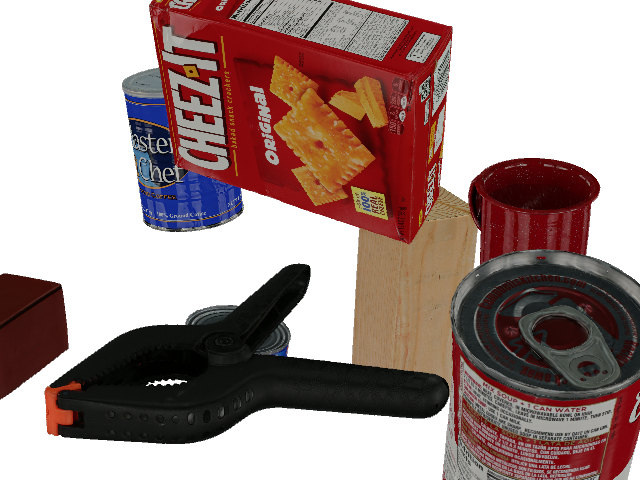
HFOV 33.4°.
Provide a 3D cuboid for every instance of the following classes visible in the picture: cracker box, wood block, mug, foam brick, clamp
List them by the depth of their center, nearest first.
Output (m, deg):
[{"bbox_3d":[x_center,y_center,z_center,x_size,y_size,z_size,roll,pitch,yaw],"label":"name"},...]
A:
[{"bbox_3d":[-0.055,0.067,0.609,0.209,0.036,0.165,-8,27,-23],"label":"clamp"},{"bbox_3d":[-0.217,0.064,0.725,0.053,0.051,0.078,10,28,25],"label":"foam brick"},{"bbox_3d":[-0.015,-0.102,0.804,0.214,0.164,0.072,18,50,18],"label":"cracker box"},{"bbox_3d":[0.158,-0.013,0.837,0.093,0.081,0.117,-23,35,-31],"label":"mug"},{"bbox_3d":[0.095,0.056,1.095,0.090,0.206,0.091,-8,25,-23],"label":"wood block"}]

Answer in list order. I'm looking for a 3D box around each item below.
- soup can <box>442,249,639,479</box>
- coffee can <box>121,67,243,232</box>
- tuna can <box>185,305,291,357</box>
[{"bbox_3d":[0.077,0.064,0.376,0.068,0.102,0.068,-1,39,1],"label":"soup can"},{"bbox_3d":[-0.133,-0.092,1.044,0.103,0.140,0.103,-4,23,2],"label":"coffee can"},{"bbox_3d":[-0.069,0.086,0.867,0.086,0.034,0.086,8,21,-3],"label":"tuna can"}]
